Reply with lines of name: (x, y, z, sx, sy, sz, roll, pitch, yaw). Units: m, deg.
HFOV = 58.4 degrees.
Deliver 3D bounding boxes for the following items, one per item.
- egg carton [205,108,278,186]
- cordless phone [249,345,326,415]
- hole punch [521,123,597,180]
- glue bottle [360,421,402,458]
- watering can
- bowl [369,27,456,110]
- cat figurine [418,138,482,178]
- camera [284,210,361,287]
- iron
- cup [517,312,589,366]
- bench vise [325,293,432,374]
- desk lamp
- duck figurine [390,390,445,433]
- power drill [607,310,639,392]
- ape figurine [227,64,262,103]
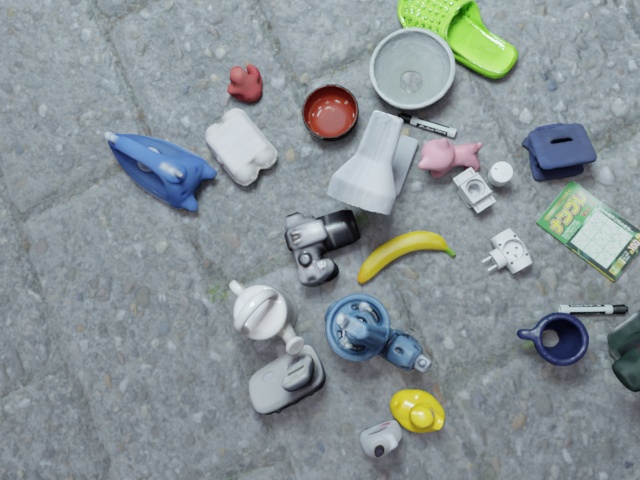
egg carton: (-0.161, -0.188, 1.157, 0.107, 0.069, 0.150, -40, 79, -1)
cordless phone: (-0.066, 0.255, 1.021, 0.147, 0.185, 0.094, -33, 79, 1)
hole punch: (0.448, -0.173, 1.076, 0.108, 0.091, 0.101, -9, 80, 5)
glue bottle: (0.105, 0.352, 0.994, 0.078, 0.173, 0.037, -26, 79, 2)
watering can: (-0.099, 0.135, 1.038, 0.172, 0.194, 0.101, 20, 84, 9)
bowl: (0.181, -0.328, 1.137, 0.167, 0.075, 0.167, -1, 81, 6)
cat figurine: (0.244, -0.163, 1.084, 0.127, 0.118, 0.067, -10, 80, 5)
camera: (0.010, 0.004, 1.093, 0.136, 0.101, 0.143, -19, 80, 3)
iron: (-0.344, -0.162, 1.137, 0.258, 0.141, 0.119, 28, 85, 10)
cup: (0.406, 0.176, 1.027, 0.117, 0.095, 0.092, 5, 82, 7)
bench vise: (0.100, 0.159, 0.999, 0.207, 0.220, 0.121, 11, 83, 8)
desk lamp: (0.101, -0.136, 1.047, 0.117, 0.213, 0.203, 20, 84, 9)
duck figurine: (0.177, 0.314, 1.036, 0.104, 0.086, 0.077, 22, 84, 9)
power drill: (0.575, 0.161, 0.952, 0.229, 0.208, 0.075, -38, 79, 0)
ape figurine: (-0.157, -0.324, 1.166, 0.078, 0.092, 0.076, -28, 79, 2)
